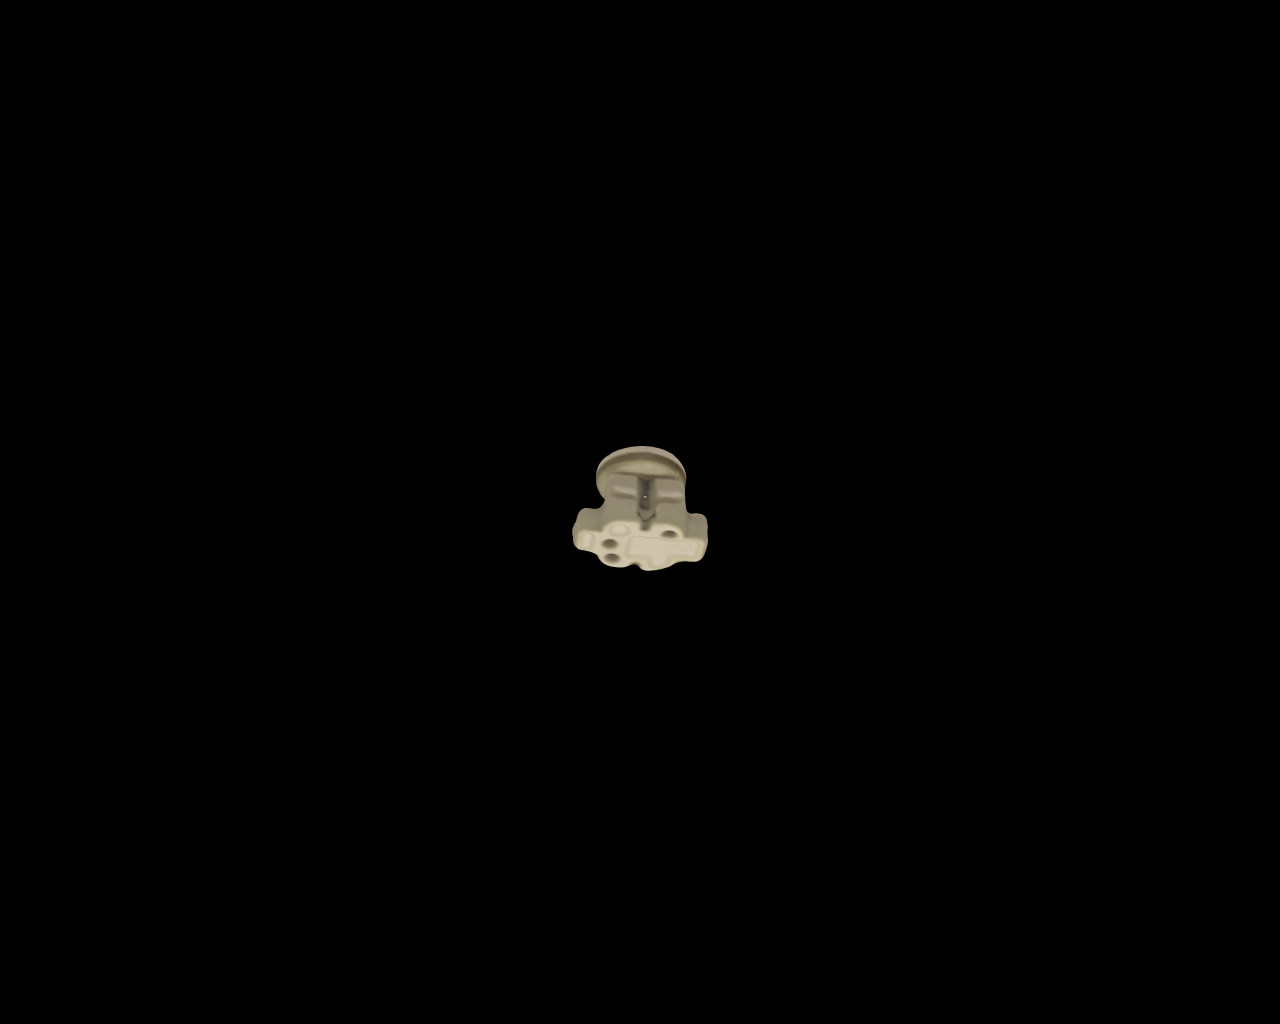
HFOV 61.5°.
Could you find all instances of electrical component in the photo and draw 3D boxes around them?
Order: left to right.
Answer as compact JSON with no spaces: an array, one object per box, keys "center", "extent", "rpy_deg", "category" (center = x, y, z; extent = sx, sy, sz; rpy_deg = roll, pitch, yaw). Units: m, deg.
[{"center":[0.001,-0.003,0.650],"extent":[0.078,0.057,0.058],"rpy_deg":[5,-36,-7],"category":"electrical component"}]
